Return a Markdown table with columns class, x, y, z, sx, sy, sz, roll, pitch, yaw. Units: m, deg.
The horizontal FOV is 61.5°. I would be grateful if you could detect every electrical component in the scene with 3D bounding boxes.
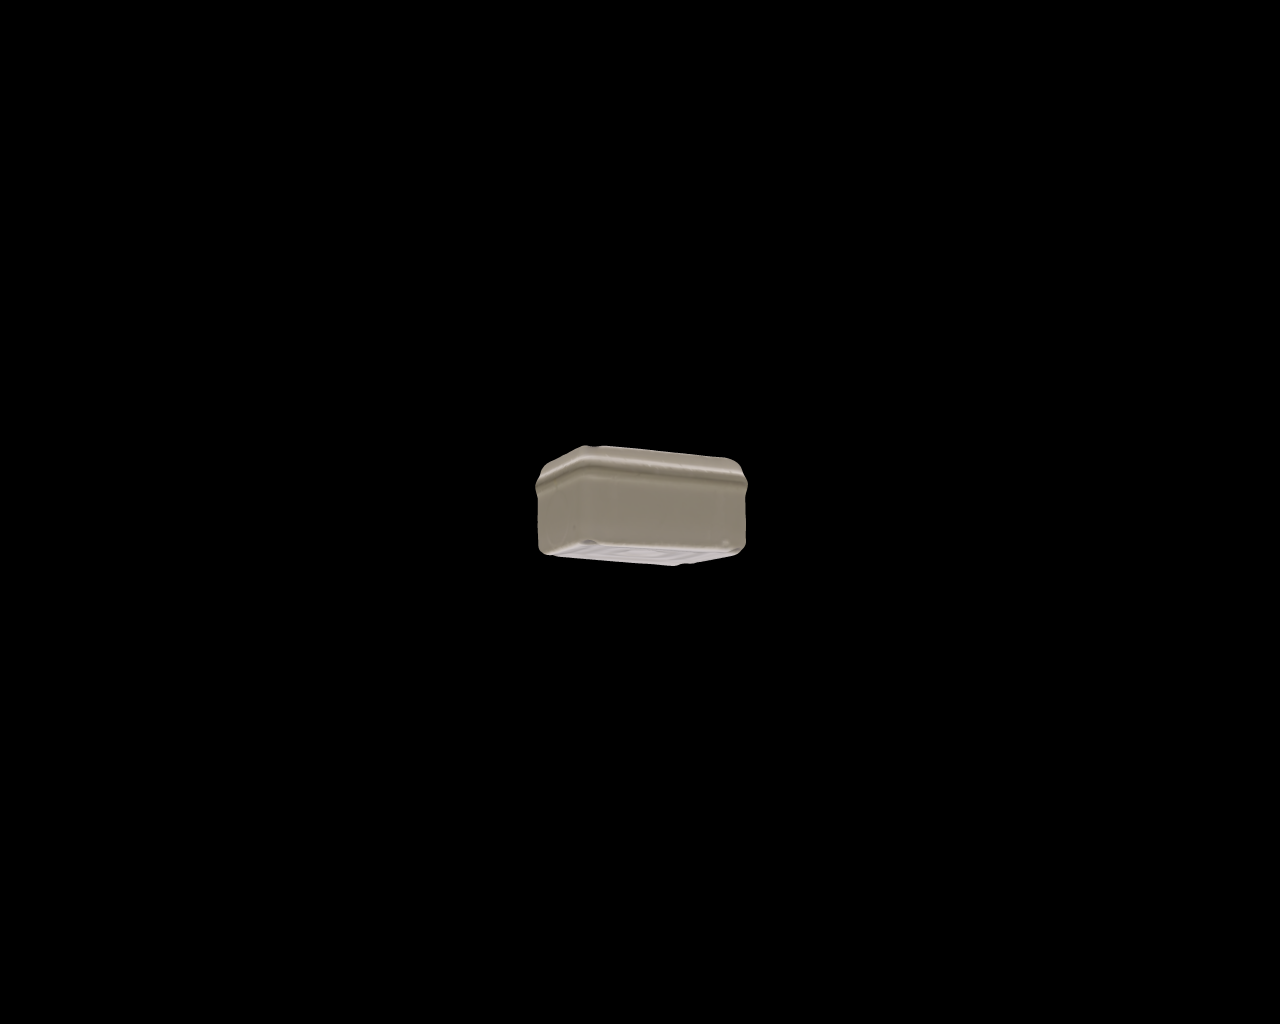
| class | x | y | z | sx | sy | sz | roll | pitch | yaw |
| --- | --- | --- | --- | --- | --- | --- | --- | --- | --- |
| electrical component | 0.001 | -0.003 | 0.650 | 0.113 | 0.057 | 0.078 | 5 | -11 | -28 |
